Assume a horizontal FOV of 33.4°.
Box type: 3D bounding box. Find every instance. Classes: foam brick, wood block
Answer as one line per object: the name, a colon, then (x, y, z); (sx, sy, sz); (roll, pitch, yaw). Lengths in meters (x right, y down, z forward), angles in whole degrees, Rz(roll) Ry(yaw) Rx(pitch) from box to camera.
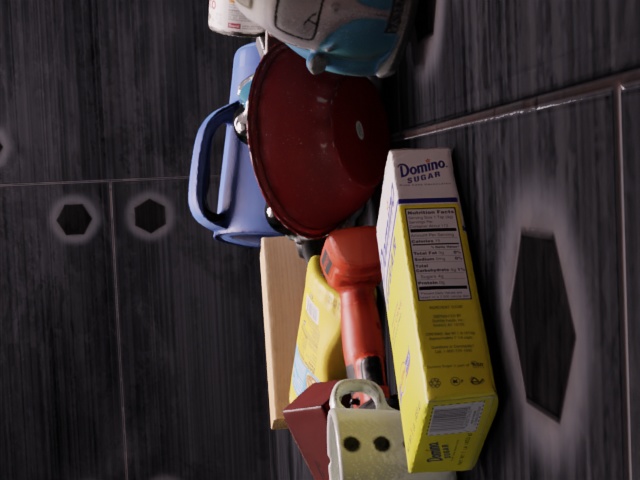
foam brick: (0.013, 0.170, 0.953); (0.051, 0.053, 0.078); (-37, -72, -45)
wood block: (-0.017, 0.105, 1.218); (0.090, 0.090, 0.206); (104, 162, -72)

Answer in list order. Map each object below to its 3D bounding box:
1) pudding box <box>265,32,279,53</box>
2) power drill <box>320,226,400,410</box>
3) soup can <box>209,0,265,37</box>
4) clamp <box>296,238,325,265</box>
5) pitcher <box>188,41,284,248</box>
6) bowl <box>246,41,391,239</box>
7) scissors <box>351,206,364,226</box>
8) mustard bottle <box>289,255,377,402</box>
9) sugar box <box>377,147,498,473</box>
pudding box: (-0.006, -0.194, 0.981); (0.039, 0.090, 0.113); (-103, 12, -66)
power drill: (0.038, 0.087, 0.853); (0.184, 0.057, 0.187); (109, 158, -74)
soup can: (-0.069, -0.248, 1.004); (0.068, 0.068, 0.102); (-107, 20, -66)
clamp: (-0.007, 0.001, 1.108); (0.164, 0.036, 0.210); (-103, -1, -64)
pitcher: (-0.065, -0.112, 1.282); (0.149, 0.145, 0.243); (33, -122, -74)
bowl: (0.010, -0.083, 0.843); (0.161, 0.055, 0.162); (12, -104, -56)
scissors: (0.031, -0.009, 1.070); (0.096, 0.016, 0.202); (-109, 17, -69)
mustard bottle: (0.007, 0.117, 1.020); (0.096, 0.058, 0.192); (-130, 44, -55)
sugar box: (0.065, 0.040, 0.642); (0.093, 0.048, 0.176); (95, 169, -53)
